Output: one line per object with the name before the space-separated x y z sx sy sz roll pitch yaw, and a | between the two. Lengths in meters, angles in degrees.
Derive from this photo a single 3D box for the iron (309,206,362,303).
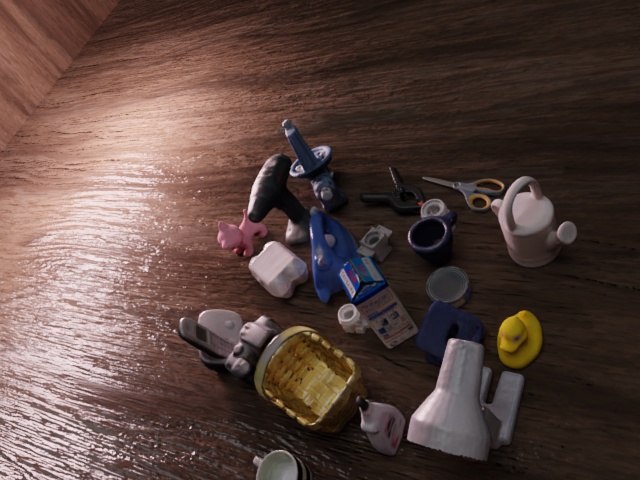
iron | 0.012 0.005 1.289 0.118 0.142 0.258 -24 47 12

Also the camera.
camera | -0.113 0.241 1.202 0.136 0.101 0.143 21 68 40

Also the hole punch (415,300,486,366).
hole punch | 0.241 0.176 1.051 0.100 0.091 0.109 12 62 37

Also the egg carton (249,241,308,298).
egg carton | -0.100 0.070 1.353 0.107 0.070 0.149 -46 46 -9

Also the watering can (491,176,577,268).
watering can | 0.391 -0.039 1.062 0.172 0.195 0.101 9 61 35

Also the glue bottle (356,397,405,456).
glue bottle | 0.097 0.306 0.976 0.037 0.174 0.078 0 56 31

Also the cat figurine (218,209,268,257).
cat figurine | -0.208 -0.018 1.453 0.067 0.118 0.128 16 64 38

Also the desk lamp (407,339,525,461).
desk lamp | 0.232 0.260 0.904 0.117 0.214 0.203 5 58 34

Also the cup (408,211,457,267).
cup | 0.247 0.002 1.185 0.118 0.095 0.091 -43 46 -6

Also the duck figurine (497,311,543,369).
duck figurine | 0.345 0.164 1.004 0.077 0.086 0.105 14 63 37

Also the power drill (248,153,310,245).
power drill | -0.091 -0.084 1.373 0.075 0.209 0.229 -11 51 24

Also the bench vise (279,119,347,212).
bench vise | -0.011 -0.190 1.402 0.121 0.220 0.206 -43 45 -6

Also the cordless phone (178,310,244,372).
cordless phone | -0.243 0.196 1.255 0.094 0.186 0.147 -27 46 9
